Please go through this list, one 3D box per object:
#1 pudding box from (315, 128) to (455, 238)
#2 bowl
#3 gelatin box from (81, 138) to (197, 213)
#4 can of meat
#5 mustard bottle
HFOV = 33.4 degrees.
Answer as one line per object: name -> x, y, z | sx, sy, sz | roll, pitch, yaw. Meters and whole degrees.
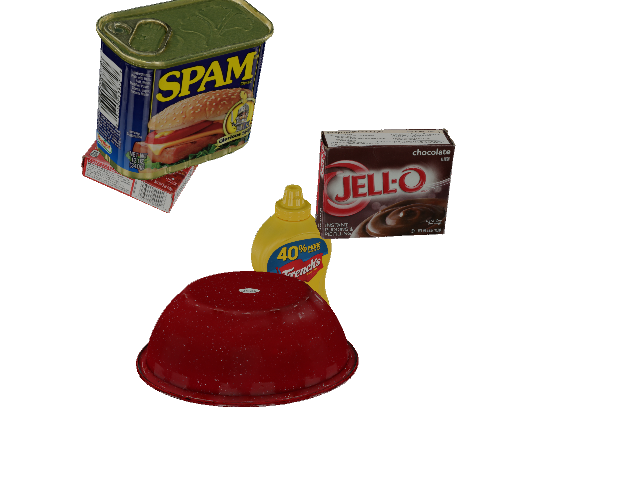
pudding box -> 0.054, -0.049, 0.919 | 0.113, 0.090, 0.039 | -4, 34, -9
bowl -> -0.052, 0.061, 0.767 | 0.162, 0.055, 0.162 | 1, 16, 0
gelatin box -> -0.161, -0.074, 0.968 | 0.089, 0.073, 0.030 | 24, -44, 1
can of meat -> -0.083, -0.091, 0.635 | 0.101, 0.084, 0.057 | -22, 50, -36
mustard bottle -> -0.034, 0.026, 1.241 | 0.096, 0.192, 0.058 | -11, 28, -25
